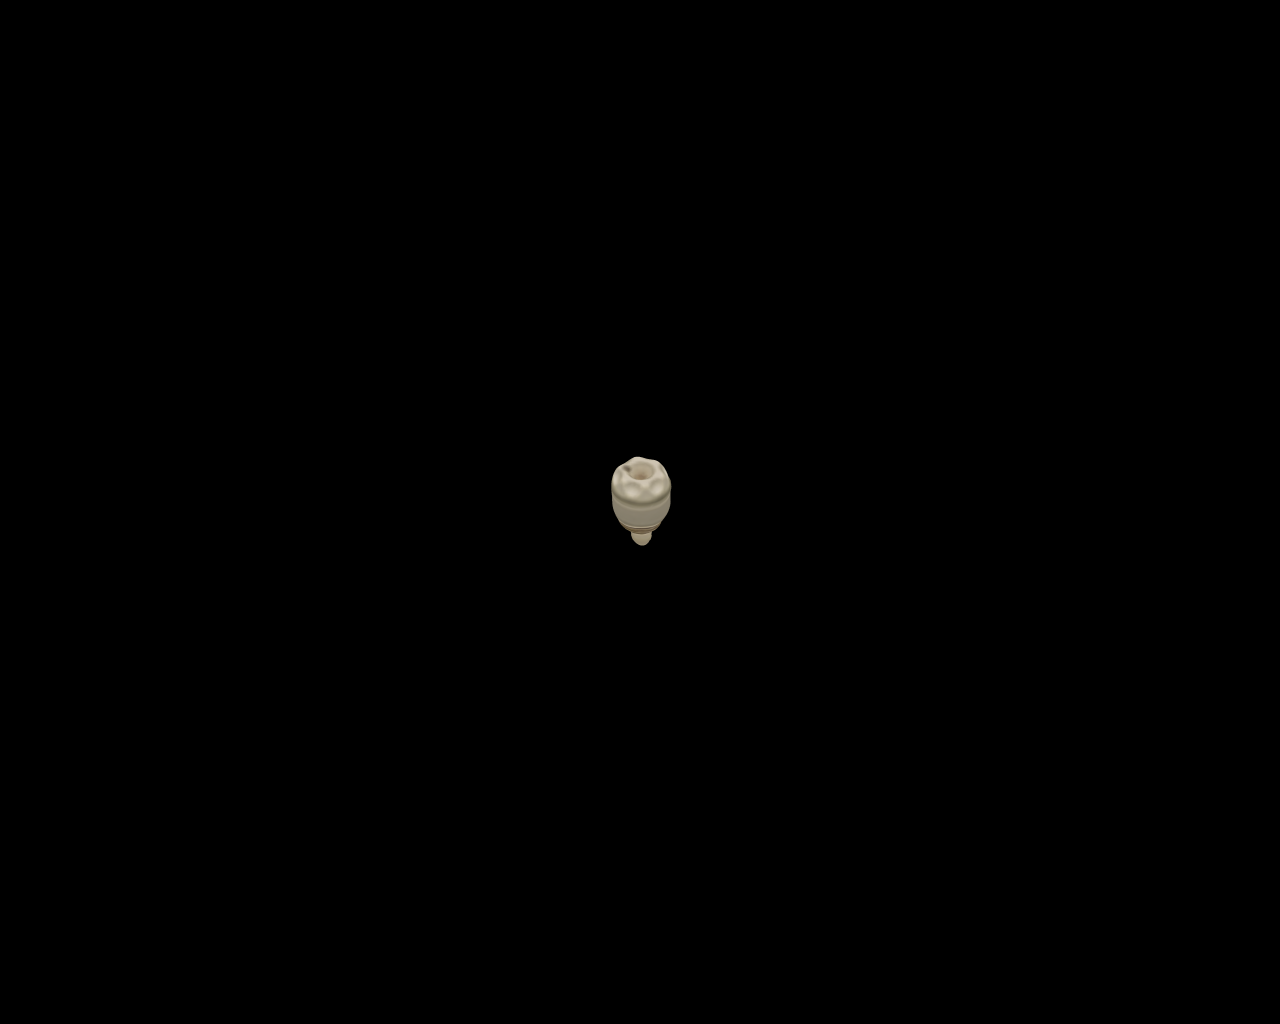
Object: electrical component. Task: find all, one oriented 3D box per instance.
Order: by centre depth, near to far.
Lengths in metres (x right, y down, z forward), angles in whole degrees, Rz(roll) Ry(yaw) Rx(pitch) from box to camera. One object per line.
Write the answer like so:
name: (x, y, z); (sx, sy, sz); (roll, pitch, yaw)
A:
electrical component: (0.001, -0.003, 0.650); (0.035, 0.061, 0.035); (0, 44, 0)
